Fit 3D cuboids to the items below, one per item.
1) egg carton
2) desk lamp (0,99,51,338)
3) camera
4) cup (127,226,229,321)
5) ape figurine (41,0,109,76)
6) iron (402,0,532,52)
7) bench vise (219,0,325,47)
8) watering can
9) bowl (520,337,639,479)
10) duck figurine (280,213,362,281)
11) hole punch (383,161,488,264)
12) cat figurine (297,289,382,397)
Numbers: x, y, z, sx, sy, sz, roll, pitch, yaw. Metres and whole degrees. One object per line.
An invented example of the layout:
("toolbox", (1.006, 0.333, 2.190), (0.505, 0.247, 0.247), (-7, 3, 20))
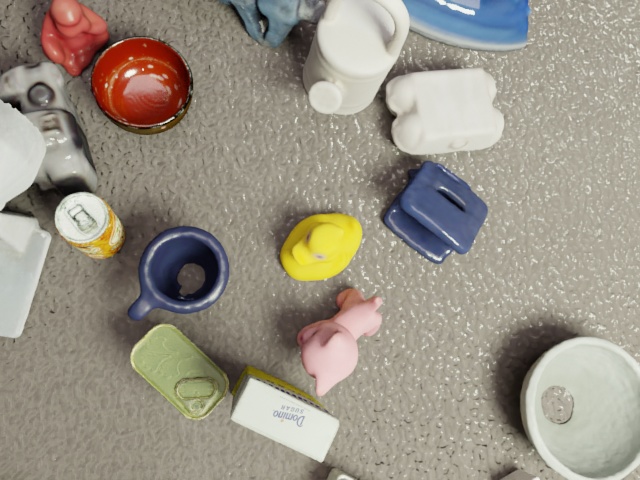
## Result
("egg carton", (0.160, -0.163, 0.735), (0.150, 0.069, 0.107), (-9, 81, -12))
("desk lamp", (-0.333, -0.016, 0.543), (0.118, 0.213, 0.203), (11, 78, -8))
("camera", (-0.330, -0.110, 0.619), (0.137, 0.100, 0.143), (-19, 83, -13))
("cup", (-0.155, 0.047, 0.625), (0.118, 0.095, 0.092), (-44, 89, -15))
("ape figurine", (-0.286, -0.245, 0.657), (0.078, 0.092, 0.076), (-15, 82, -12))
("iron", (0.183, -0.339, 0.735), (0.258, 0.141, 0.119), (22, 76, -5))
("bench vise", (-0.083, -0.333, 0.645), (0.207, 0.219, 0.121), (13, 77, -7))
("watering can", (0.042, -0.221, 0.660), (0.101, 0.194, 0.173), (7, 78, -9))
("bowl", (0.308, 0.201, 0.692), (0.167, 0.074, 0.167), (2, 79, -10))
("duck figurine", (0.006, 0.002, 0.668), (0.105, 0.086, 0.077), (-29, 86, -14))
("hole punch", (0.145, -0.040, 0.698), (0.108, 0.091, 0.101), (38, 76, -2))
("cat figurine", (0.023, 0.108, 0.635), (0.067, 0.117, 0.128), (46, 75, 1))
